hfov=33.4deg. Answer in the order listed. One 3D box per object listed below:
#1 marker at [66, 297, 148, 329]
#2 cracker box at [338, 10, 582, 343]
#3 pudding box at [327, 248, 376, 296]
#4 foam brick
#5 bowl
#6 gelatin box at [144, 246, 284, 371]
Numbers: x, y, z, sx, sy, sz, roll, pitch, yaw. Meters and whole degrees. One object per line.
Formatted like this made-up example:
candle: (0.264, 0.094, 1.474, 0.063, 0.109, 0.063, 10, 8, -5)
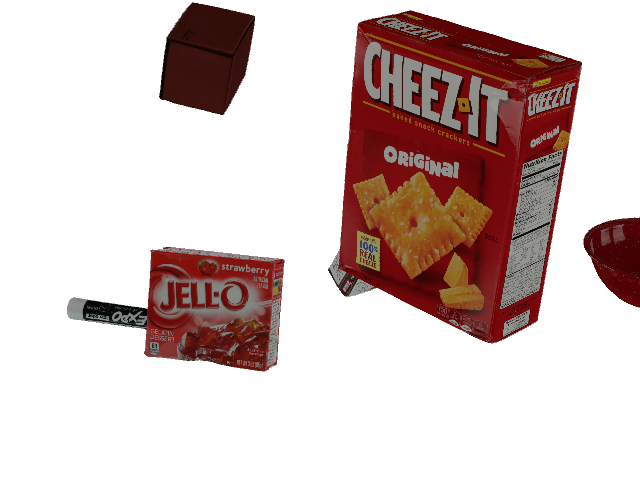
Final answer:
marker: (-0.157, 0.065, 0.905, 0.121, 0.020, 0.020, 7, 2, 15)
cracker box: (0.097, -0.050, 0.817, 0.071, 0.214, 0.164, -22, 36, -40)
pudding box: (0.073, 0.005, 1.022, 0.113, 0.039, 0.090, -17, -26, -29)
foam brick: (-0.086, -0.140, 0.815, 0.053, 0.051, 0.078, 14, 34, 3)
bowl: (0.365, 0.031, 1.159, 0.162, 0.055, 0.162, 0, 26, 0)
gelatin box: (-0.071, 0.045, 0.714, 0.089, 0.073, 0.030, 6, 5, 14)
